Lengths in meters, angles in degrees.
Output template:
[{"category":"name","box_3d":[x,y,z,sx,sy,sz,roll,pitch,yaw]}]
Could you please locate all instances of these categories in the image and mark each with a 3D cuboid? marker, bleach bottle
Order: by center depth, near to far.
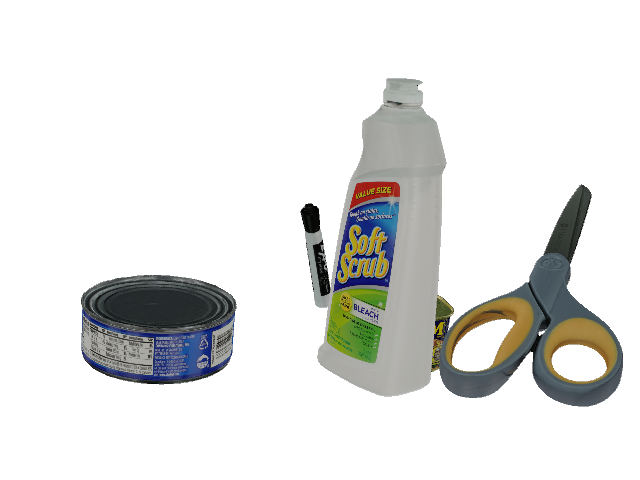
[{"category":"bleach bottle","box_3d":[0.053,-0.006,0.870,0.067,0.251,0.103,-10,21,-37]},{"category":"marker","box_3d":[-0.004,0.016,1.102,0.020,0.121,0.020,-6,32,4]}]

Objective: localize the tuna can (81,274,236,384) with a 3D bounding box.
[{"category":"tuna can","box_3d":[-0.091,0.049,0.597,0.086,0.034,0.086,4,16,-1]}]

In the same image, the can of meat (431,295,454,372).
[{"category":"can of meat","box_3d":[0.108,0.119,1.313,0.101,0.084,0.057,-8,29,-25]}]

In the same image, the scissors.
[{"category":"scissors","box_3d":[0.137,0.026,0.566,0.096,0.016,0.201,19,40,33]}]
